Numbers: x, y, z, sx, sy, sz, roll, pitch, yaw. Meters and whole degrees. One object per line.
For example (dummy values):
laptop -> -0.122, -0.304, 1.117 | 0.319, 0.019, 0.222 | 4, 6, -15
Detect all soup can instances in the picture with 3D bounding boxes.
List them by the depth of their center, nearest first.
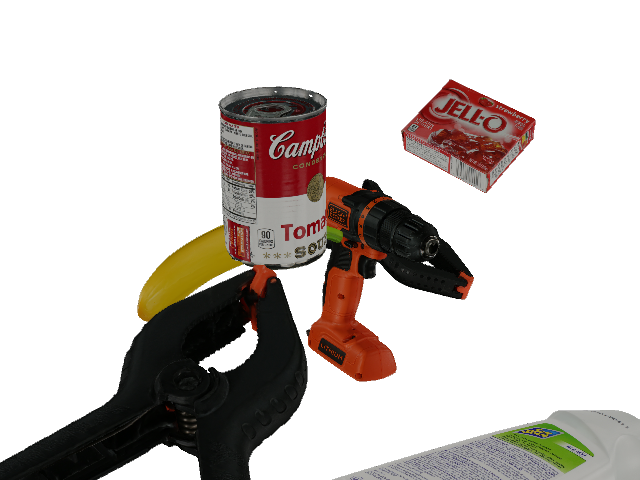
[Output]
soup can -> -0.030, -0.040, 0.685 | 0.068, 0.102, 0.068 | 0, 24, 0

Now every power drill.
power drill -> 0.048, 0.042, 1.074 | 0.057, 0.188, 0.185 | -7, 22, -33

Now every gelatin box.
gelatin box -> 0.125, -0.091, 0.907 | 0.089, 0.073, 0.030 | 31, -27, 26

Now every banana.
banana -> -0.082, 0.019, 0.897 | 0.198, 0.037, 0.069 | -21, -48, 15

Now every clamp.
clamp -> -0.047, 0.076, 0.434 | 0.120, 0.039, 0.171 | 25, 48, 18
clamp -> 0.082, 0.008, 1.262 | 0.210, 0.036, 0.164 | 37, 41, 26

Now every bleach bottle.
bleach bottle -> 0.114, 0.145, 0.592 | 0.250, 0.068, 0.103 | -11, 22, -33
